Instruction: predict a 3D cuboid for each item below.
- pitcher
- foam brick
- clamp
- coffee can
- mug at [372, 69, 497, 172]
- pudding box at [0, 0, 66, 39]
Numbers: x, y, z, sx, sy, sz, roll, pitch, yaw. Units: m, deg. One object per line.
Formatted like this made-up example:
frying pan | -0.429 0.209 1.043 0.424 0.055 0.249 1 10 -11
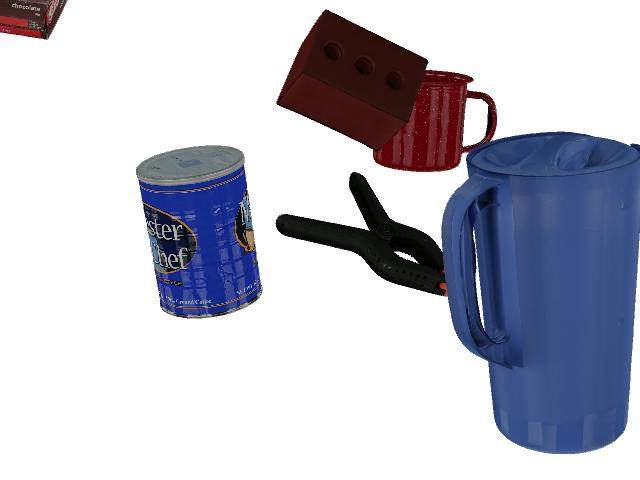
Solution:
pitcher | 0.178 0.043 0.840 0.149 0.243 0.145 -1 18 12
foam brick | 0.021 -0.104 0.698 0.078 0.053 0.051 23 -23 -10
clamp | 0.061 0.002 1.245 0.210 0.036 0.164 38 43 26
coffee can | -0.115 -0.010 1.026 0.103 0.140 0.103 -6 21 2
mug | 0.102 -0.109 0.971 0.117 0.081 0.093 3 16 3
pudding box | -0.255 -0.210 0.873 0.090 0.039 0.113 8 36 -4
